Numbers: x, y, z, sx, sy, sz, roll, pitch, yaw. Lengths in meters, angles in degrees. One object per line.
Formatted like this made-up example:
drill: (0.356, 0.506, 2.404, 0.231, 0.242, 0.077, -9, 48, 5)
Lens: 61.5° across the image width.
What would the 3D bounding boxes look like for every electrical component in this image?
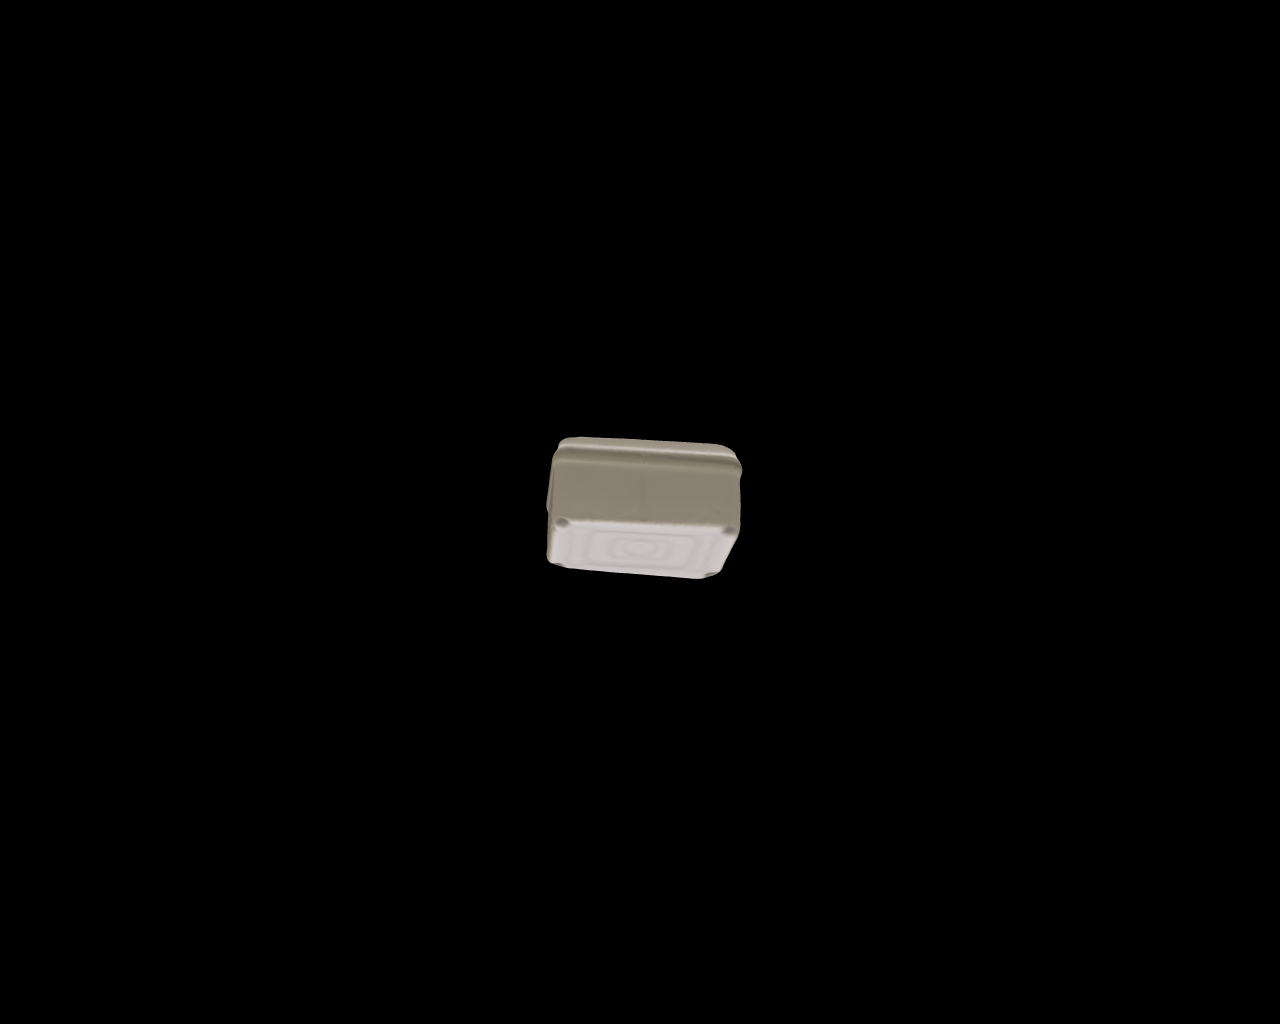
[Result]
electrical component: (0.001, -0.003, 0.650, 0.113, 0.057, 0.078, 4, -28, -7)
